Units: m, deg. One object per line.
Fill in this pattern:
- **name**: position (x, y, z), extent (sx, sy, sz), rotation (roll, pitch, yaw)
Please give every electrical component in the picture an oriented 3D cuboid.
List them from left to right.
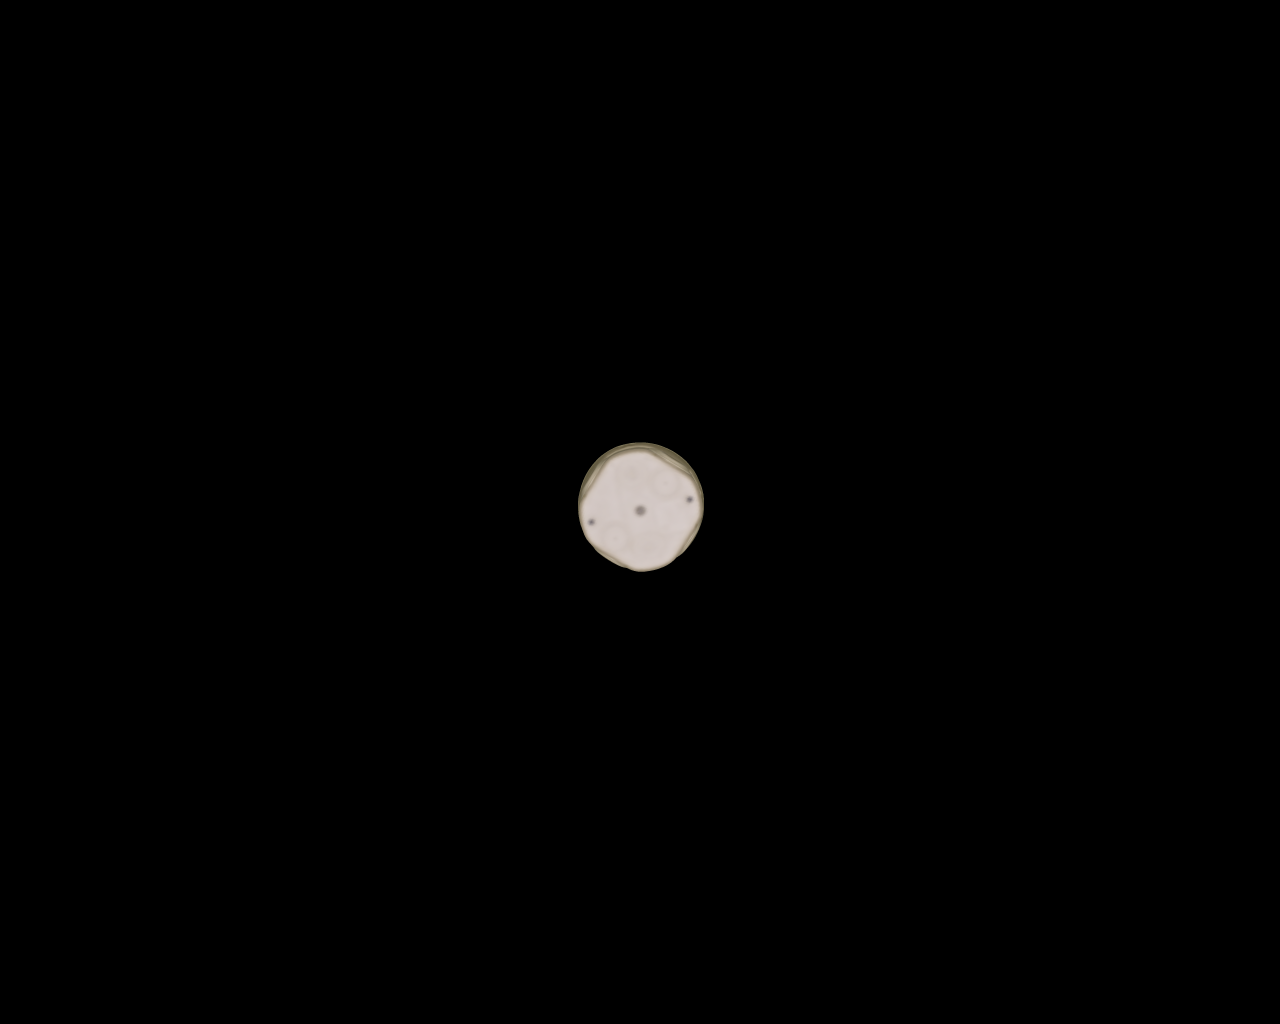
- **electrical component**: position (0.001, -0.003, 0.650), extent (0.080, 0.080, 0.051), rotation (0, 4, 0)
